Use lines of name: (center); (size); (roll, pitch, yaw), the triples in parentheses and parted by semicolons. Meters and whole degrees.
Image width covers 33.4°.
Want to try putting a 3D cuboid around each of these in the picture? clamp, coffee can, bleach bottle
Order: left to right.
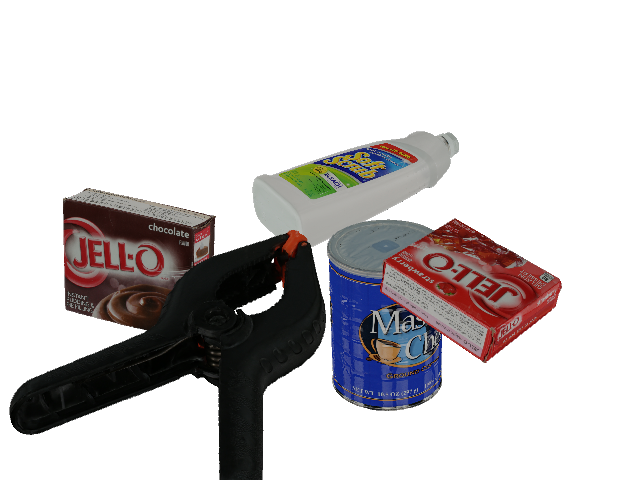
clamp: (-0.042, 0.056, 0.491); (0.120, 0.039, 0.171); (29, 48, 23)
bleach bottle: (0.052, -0.074, 1.238); (0.250, 0.068, 0.103); (-25, 44, -26)
coffee can: (0.059, 0.066, 0.957); (0.103, 0.140, 0.103); (-2, 26, 1)

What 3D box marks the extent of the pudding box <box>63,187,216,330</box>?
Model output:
pudding box: (-0.134, 0.016, 0.787); (0.114, 0.090, 0.039); (11, 23, 18)

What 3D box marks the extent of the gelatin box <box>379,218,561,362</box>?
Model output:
gelatin box: (0.094, 0.029, 0.674); (0.089, 0.030, 0.073); (33, 45, 32)
